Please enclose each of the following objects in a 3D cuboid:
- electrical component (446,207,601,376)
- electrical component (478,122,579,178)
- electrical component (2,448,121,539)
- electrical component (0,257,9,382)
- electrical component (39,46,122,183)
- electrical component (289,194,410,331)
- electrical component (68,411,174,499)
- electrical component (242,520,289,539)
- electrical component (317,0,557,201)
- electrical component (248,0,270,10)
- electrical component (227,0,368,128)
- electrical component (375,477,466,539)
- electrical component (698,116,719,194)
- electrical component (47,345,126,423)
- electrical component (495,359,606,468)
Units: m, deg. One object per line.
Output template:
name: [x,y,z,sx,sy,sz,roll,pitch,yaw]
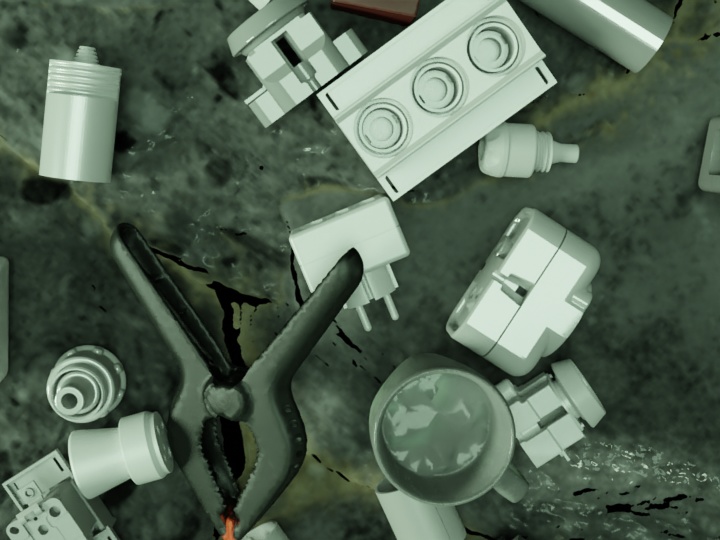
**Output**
electrical component: [0.106,0.016,0.680,0.059,0.053,0.095,33,94,-5]
electrical component: [0.107,-0.075,0.680,0.061,0.035,0.035,3,96,-5]
electrical component: [-0.190,0.161,0.680,0.042,0.064,0.081,-33,97,2]
electrical component: [-0.255,0.039,0.669,0.062,0.061,0.096,4,104,-3]
electrical component: [-0.172,-0.096,0.663,0.043,0.043,0.081,7,96,-3]
electrical component: [0.000,0.000,0.677,0.066,0.047,0.076,-22,97,0]
electrical component: [-0.152,0.117,0.686,0.055,0.045,0.045,-16,97,-1]
electrical component: [-0.049,0.209,0.701,0.043,0.043,0.081,-34,96,2]
electrical component: [0.046,-0.110,0.659,0.121,0.063,0.078,-36,96,2]
electrical component: [-0.060,-0.202,0.655,0.055,0.048,0.066,41,93,-13]
electrical component: [-0.044,-0.133,0.657,0.078,0.058,0.057,-37,99,2]
electrical component: [0.046,0.170,0.700,0.043,0.043,0.081,-24,97,1]
electrical component: [0.266,-0.067,0.675,0.089,0.055,0.050,9,96,-3]
electrical component: [-0.175,0.075,0.672,0.048,0.062,0.048,0,96,-2]
electrical component: [0.124,0.089,0.693,0.055,0.048,0.066,-35,96,9]
